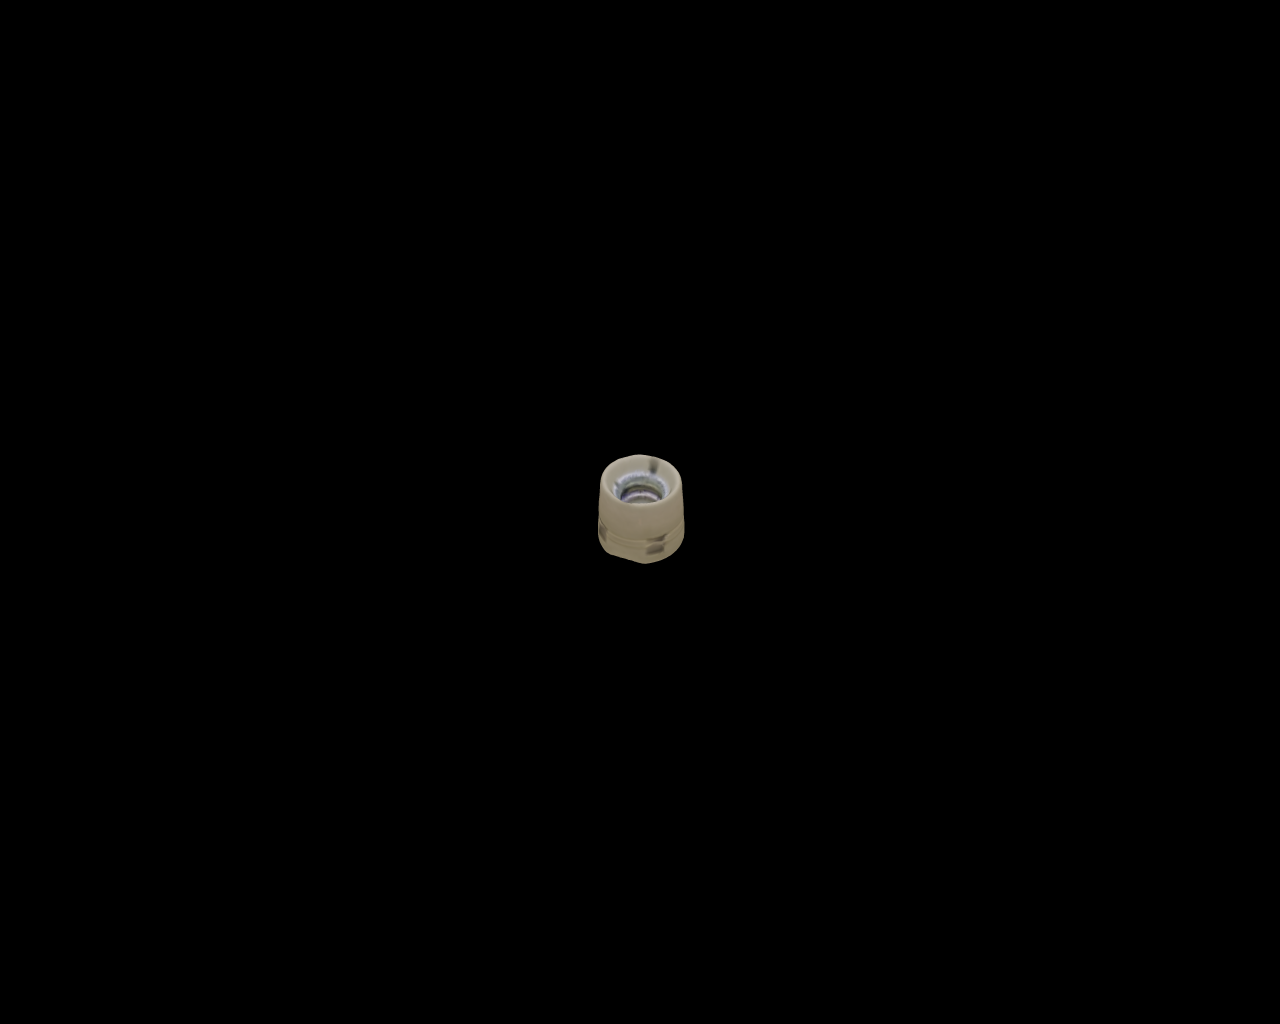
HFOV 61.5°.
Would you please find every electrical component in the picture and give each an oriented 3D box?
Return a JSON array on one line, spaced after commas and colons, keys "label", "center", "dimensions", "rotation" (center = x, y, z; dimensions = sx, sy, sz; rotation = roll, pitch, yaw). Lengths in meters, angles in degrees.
[{"label": "electrical component", "center": [0.001, -0.003, 0.650], "dimensions": [0.055, 0.047, 0.055], "rotation": [0, 43, 0]}]
